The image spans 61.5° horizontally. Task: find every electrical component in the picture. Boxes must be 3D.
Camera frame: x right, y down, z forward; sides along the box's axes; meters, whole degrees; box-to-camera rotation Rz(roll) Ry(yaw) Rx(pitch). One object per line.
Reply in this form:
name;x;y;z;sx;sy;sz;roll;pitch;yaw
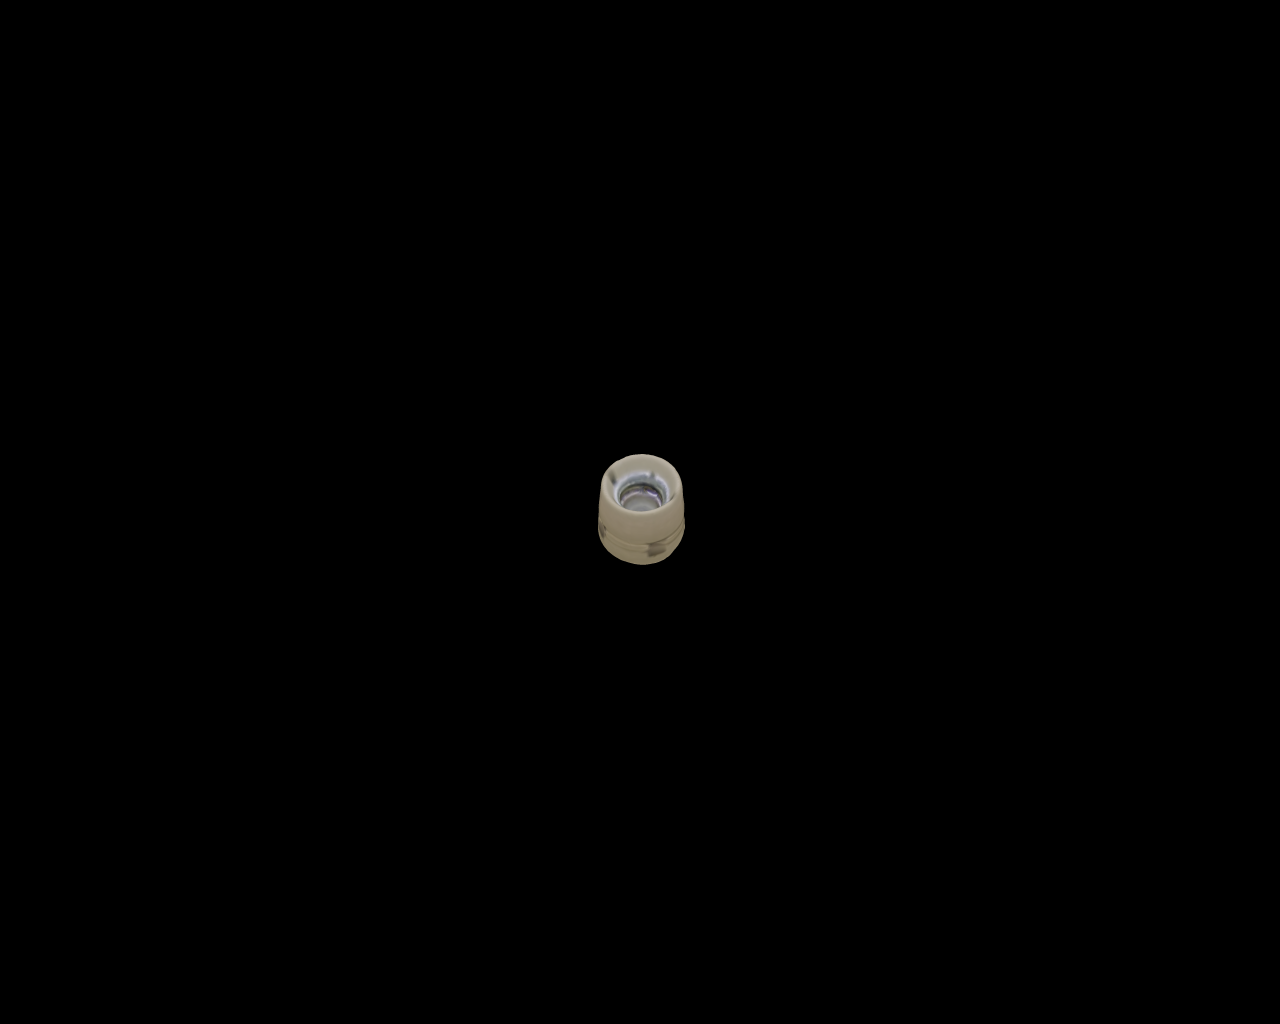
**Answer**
electrical component;0.001;-0.003;0.650;0.055;0.055;0.047;0;-39;0
